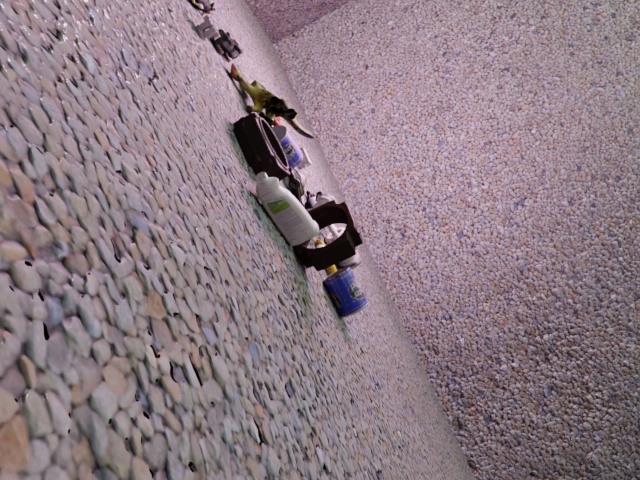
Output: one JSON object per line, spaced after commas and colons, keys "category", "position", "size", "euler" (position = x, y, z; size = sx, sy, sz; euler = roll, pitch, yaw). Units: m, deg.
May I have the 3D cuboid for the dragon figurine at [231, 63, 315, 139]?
{"category": "dragon figurine", "position": [-0.193, -0.545, 2.004], "size": [0.121, 0.248, 0.406], "euler": [-41, -42, 19]}

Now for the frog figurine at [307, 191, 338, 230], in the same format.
{"category": "frog figurine", "position": [0.006, -0.096, 1.909], "size": [0.123, 0.135, 0.162], "euler": [26, 26, 0]}

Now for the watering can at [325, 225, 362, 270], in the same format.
{"category": "watering can", "position": [0.084, 0.011, 2.188], "size": [0.104, 0.223, 0.350], "euler": [-27, 10, 2]}
